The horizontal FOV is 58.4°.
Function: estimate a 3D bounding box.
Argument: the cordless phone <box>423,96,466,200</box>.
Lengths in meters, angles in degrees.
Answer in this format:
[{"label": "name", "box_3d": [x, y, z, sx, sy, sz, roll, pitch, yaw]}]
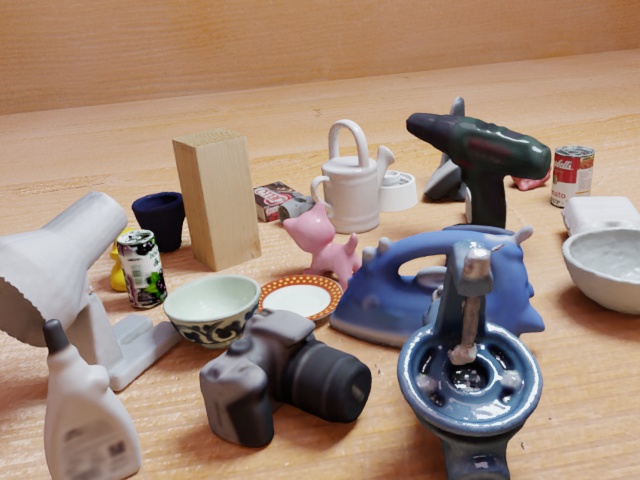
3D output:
[{"label": "cordless phone", "box_3d": [0.256, -0.180, 1.128, 0.094, 0.185, 0.148, 3, 25, 17]}]

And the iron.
[{"label": "iron", "box_3d": [0.133, 0.049, 0.692, 0.258, 0.141, 0.118, 0, 24, 10]}]

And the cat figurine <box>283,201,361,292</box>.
[{"label": "cat figurine", "box_3d": [0.008, 0.003, 0.849, 0.127, 0.118, 0.067, 16, 31, 39]}]

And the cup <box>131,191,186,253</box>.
[{"label": "cup", "box_3d": [-0.261, -0.030, 1.005, 0.118, 0.095, 0.091, -10, 25, -12]}]

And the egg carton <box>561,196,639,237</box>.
[{"label": "egg carton", "box_3d": [0.430, -0.017, 0.871, 0.107, 0.069, 0.150, 1, 25, 12]}]

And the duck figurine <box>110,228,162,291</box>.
[{"label": "duck figurine", "box_3d": [-0.297, 0.021, 0.907, 0.077, 0.086, 0.104, 1, 25, 13]}]

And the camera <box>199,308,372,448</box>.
[{"label": "camera", "box_3d": [-0.028, 0.136, 0.579, 0.136, 0.101, 0.143, 13, 29, 34]}]

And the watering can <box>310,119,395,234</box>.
[{"label": "watering can", "box_3d": [0.057, -0.121, 1.023, 0.100, 0.194, 0.173, 11, 28, 31]}]

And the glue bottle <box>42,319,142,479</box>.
[{"label": "glue bottle", "box_3d": [-0.212, 0.145, 0.505, 0.078, 0.173, 0.037, -17, 26, -24]}]

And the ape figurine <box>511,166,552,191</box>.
[{"label": "ape figurine", "box_3d": [0.424, -0.153, 1.148, 0.077, 0.092, 0.076, 3, 25, 17]}]

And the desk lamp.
[{"label": "desk lamp", "box_3d": [-0.272, 0.065, 0.646, 0.117, 0.214, 0.204, 7, 27, 26]}]

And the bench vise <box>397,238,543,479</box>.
[{"label": "bench vise", "box_3d": [0.116, 0.085, 0.518, 0.121, 0.220, 0.207, -11, 25, -12]}]

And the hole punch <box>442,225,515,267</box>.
[{"label": "hole punch", "box_3d": [0.231, 0.006, 0.830, 0.108, 0.091, 0.101, 5, 26, 21]}]

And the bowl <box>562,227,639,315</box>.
[{"label": "bowl", "box_3d": [0.395, 0.047, 0.727, 0.167, 0.075, 0.167, -4, 24, 2]}]

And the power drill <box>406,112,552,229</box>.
[{"label": "power drill", "box_3d": [0.241, -0.093, 0.906, 0.228, 0.209, 0.076, 11, 29, 32]}]
